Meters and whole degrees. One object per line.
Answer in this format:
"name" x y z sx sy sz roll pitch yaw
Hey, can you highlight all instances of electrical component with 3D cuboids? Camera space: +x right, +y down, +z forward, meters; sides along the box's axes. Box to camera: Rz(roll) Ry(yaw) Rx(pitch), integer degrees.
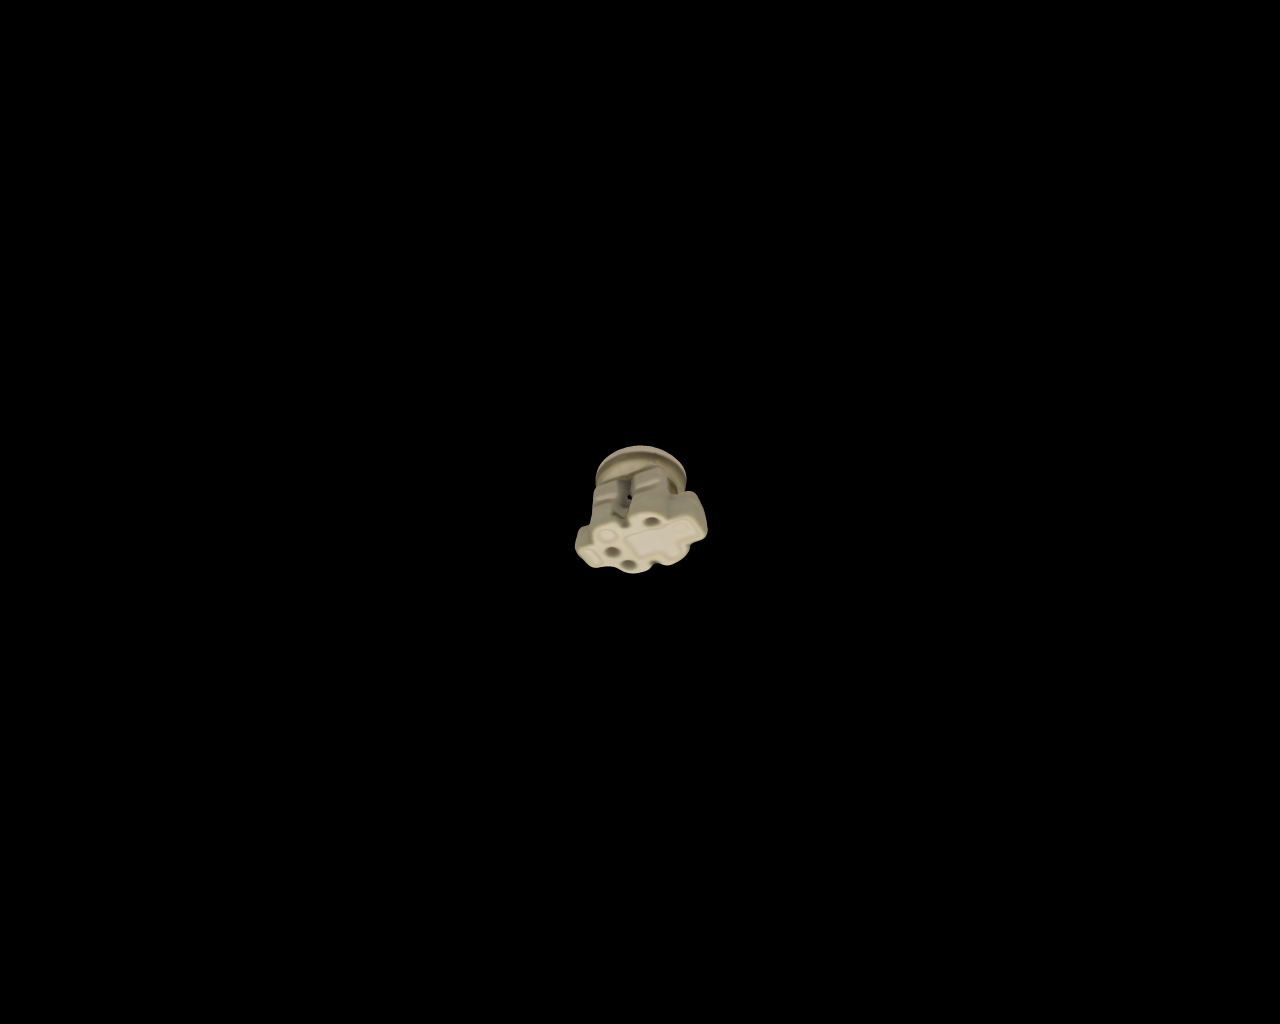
"electrical component" 0.001 -0.003 0.650 0.078 0.057 0.058 -18 -44 19
